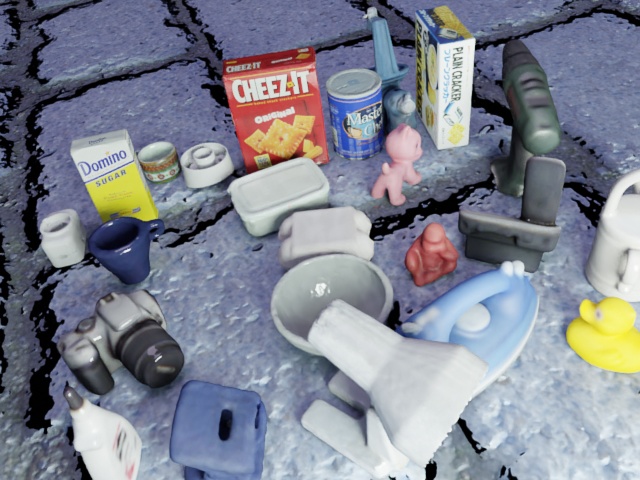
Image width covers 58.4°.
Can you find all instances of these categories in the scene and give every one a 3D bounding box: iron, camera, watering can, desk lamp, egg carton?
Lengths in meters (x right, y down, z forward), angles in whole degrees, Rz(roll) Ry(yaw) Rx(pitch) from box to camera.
[{"bbox_3d":[0.191,0.093,0.717,0.259,0.142,0.118,-30,47,-21],"label":"iron"},{"bbox_3d":[-0.260,0.143,0.772,0.143,0.101,0.136,-38,50,-27],"label":"camera"},{"bbox_3d":[0.422,-0.022,0.762,0.101,0.194,0.173,-3,43,7],"label":"watering can"},{"bbox_3d":[0.067,0.164,0.609,0.202,0.214,0.118,23,52,30],"label":"desk lamp"},{"bbox_3d":[0.008,0.003,0.898,0.150,0.069,0.107,-7,43,3],"label":"egg carton"}]

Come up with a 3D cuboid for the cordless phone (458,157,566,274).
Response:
[{"bbox_3d":[0.276,-0.053,0.826,0.147,0.185,0.094,9,46,19],"label":"cordless phone"}]

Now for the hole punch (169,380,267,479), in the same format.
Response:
[{"bbox_3d":[-0.115,0.222,0.669,0.101,0.091,0.108,-5,43,4],"label":"hole punch"}]

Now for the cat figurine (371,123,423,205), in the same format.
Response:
[{"bbox_3d":[0.137,-0.144,0.997,0.067,0.118,0.128,17,49,26],"label":"cat figurine"}]

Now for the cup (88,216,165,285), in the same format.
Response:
[{"bbox_3d":[-0.296,0.018,0.915,0.118,0.095,0.091,-25,45,-16],"label":"cup"}]

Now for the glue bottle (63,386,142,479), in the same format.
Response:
[{"bbox_3d":[-0.246,0.216,0.638,0.037,0.173,0.078,-9,43,0],"label":"glue bottle"}]

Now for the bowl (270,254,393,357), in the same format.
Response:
[{"bbox_3d":[0.019,0.101,0.788,0.167,0.075,0.167,-5,43,5],"label":"bowl"}]

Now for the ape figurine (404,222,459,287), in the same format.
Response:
[{"bbox_3d":[0.165,0.014,0.843,0.077,0.092,0.076,8,45,18],"label":"ape figurine"}]

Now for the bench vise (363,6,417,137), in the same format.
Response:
[{"bbox_3d":[0.140,-0.330,1.120,0.122,0.220,0.206,-31,47,-22],"label":"bench vise"}]

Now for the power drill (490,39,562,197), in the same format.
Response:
[{"bbox_3d":[0.331,-0.189,0.944,0.075,0.209,0.229,-5,43,4],"label":"power drill"}]

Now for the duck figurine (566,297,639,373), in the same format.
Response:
[{"bbox_3d":[0.366,0.110,0.710,0.104,0.086,0.078,25,53,31],"label":"duck figurine"}]
